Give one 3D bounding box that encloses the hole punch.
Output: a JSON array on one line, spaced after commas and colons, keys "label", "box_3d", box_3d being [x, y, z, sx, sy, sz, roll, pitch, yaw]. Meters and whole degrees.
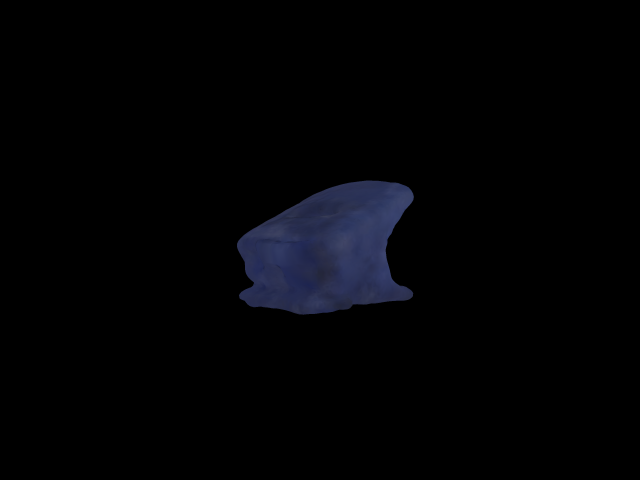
[{"label": "hole punch", "box_3d": [0.004, 0.001, 0.400, 0.101, 0.091, 0.108, 0, 0, -43]}]
